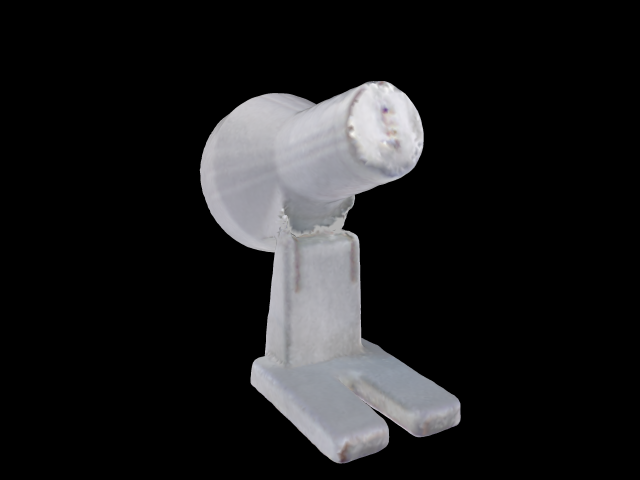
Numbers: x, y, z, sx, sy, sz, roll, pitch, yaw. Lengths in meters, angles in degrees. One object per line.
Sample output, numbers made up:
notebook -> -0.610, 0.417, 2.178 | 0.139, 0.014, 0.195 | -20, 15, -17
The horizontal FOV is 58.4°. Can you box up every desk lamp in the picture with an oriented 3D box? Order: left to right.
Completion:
desk lamp -> 0.004, 0.001, 0.400 | 0.118, 0.213, 0.202 | -8, 16, -30
